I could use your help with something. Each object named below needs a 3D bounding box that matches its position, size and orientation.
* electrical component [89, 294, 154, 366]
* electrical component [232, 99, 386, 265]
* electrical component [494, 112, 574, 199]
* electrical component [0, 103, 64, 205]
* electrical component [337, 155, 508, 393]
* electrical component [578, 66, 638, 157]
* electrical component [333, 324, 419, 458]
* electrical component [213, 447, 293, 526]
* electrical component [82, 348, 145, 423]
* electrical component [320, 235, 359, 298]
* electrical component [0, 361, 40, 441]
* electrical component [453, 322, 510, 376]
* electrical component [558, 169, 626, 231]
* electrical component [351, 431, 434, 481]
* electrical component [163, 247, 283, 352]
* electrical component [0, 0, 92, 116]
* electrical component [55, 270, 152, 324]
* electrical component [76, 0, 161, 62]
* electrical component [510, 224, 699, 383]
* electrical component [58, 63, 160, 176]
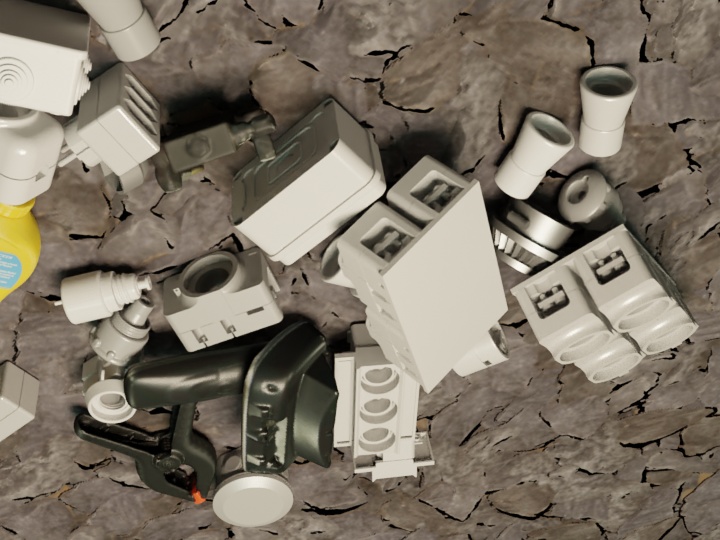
[{"bbox_3d":[-0.202,0.049,0.933,0.048,0.048,0.062,27,113,-29],"label":"electrical component"},{"bbox_3d":[-0.040,-0.067,0.837,0.113,0.078,0.057,-36,124,20],"label":"electrical component"},{"bbox_3d":[0.138,-0.090,0.873,0.044,0.044,0.065,15,131,-21],"label":"electrical component"},{"bbox_3d":[-0.263,-0.099,0.766,0.095,0.053,0.059,32,124,7],"label":"electrical component"},{"bbox_3d":[0.053,0.005,0.879,0.105,0.060,0.186,-44,147,-15],"label":"electrical component"},{"bbox_3d":[0.194,-0.123,0.854,0.044,0.044,0.065,-7,136,-4],"label":"electrical component"},{"bbox_3d":[0.013,0.111,1.009,0.079,0.063,0.121,-4,131,-6],"label":"electrical component"},{"bbox_3d":[-0.109,0.219,1.090,0.080,0.051,0.080,-5,131,-6],"label":"electrical component"},{"bbox_3d":[-0.222,0.104,0.968,0.066,0.055,0.048,-31,128,17],"label":"electrical component"},{"bbox_3d":[0.000,0.000,0.924,0.055,0.045,0.045,27,121,-29],"label":"electrical component"},{"bbox_3d":[-0.340,0.112,0.961,0.066,0.047,0.077,-33,127,19],"label":"electrical component"},{"bbox_3d":[0.105,0.067,0.994,0.047,0.055,0.055,-27,130,18],"label":"electrical component"},{"bbox_3d":[0.202,-0.053,0.913,0.062,0.048,0.048,28,121,-38],"label":"electrical component"},{"bbox_3d":[0.032,0.174,1.082,0.081,0.042,0.063,-5,129,-6],"label":"electrical component"},{"bbox_3d":[-0.119,0.022,0.919,0.089,0.050,0.055,-19,131,7],"label":"electrical component"},{"bbox_3d":[-0.231,-0.146,0.723,0.100,0.099,0.048,10,116,-17],"label":"electrical component"},{"bbox_3d":[-0.215,0.019,0.906,0.078,0.040,0.040,-13,131,1],"label":"electrical component"},{"bbox_3d":[-0.166,-0.178,0.745,0.044,0.044,0.065,-19,136,7],"label":"electrical component"},{"bbox_3d":[0.220,0.038,0.936,0.105,0.060,0.186,-32,152,17],"label":"electrical component"},{"bbox_3d":[-0.191,-0.101,0.789,0.077,0.065,0.047,-30,128,14],"label":"electrical component"}]
